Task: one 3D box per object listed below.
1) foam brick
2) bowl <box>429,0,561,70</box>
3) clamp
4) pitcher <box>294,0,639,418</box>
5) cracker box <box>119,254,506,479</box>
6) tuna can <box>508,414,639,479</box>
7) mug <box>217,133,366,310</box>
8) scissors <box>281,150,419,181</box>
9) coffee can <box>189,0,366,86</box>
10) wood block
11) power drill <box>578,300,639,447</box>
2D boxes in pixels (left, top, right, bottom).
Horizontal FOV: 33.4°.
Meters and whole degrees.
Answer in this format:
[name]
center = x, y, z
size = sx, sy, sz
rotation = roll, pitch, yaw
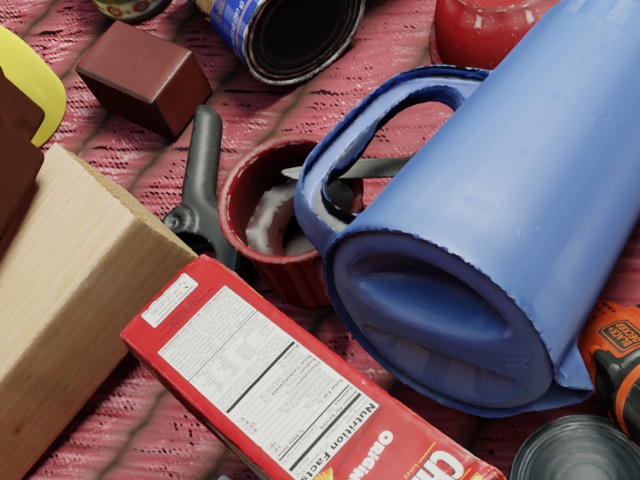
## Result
[foam brick]
center = -0.130, -0.119, 0.796
size = 0.078, 0.053, 0.051
rotation = 26, 72, 25
[bowl]
center = 0.141, -0.173, 0.727
size = 0.162, 0.055, 0.162
rotation = -16, 52, 21
[clamp]
center = -0.105, -0.005, 0.737
size = 0.120, 0.039, 0.171
rotation = -27, 58, 13
[pitcher]
center = 0.110, -0.037, 0.594
size = 0.145, 0.149, 0.242
rotation = 1, 43, 45
[cracker box]
center = 0.015, 0.114, 0.542
size = 0.072, 0.164, 0.214
rotation = -47, 48, -11
[tuna can]
center = 0.147, 0.141, 0.589
size = 0.086, 0.033, 0.086
rotation = -7, 61, 12
[mug]
center = -0.004, 0.001, 0.678
size = 0.093, 0.081, 0.117
rotation = -29, 58, -2
[scissors]
center = 0.079, -0.032, 0.657
size = 0.201, 0.016, 0.096
rotation = -22, 71, -34
[coffee can]
center = -0.047, -0.196, 0.785
size = 0.102, 0.102, 0.140
rotation = -36, 59, -5
[wood block]
center = -0.184, 0.055, 0.674
size = 0.091, 0.090, 0.206
rotation = 39, 89, 30
[power drill]
center = 0.236, 0.053, 0.553
size = 0.187, 0.057, 0.184
rotation = -21, 20, -2
